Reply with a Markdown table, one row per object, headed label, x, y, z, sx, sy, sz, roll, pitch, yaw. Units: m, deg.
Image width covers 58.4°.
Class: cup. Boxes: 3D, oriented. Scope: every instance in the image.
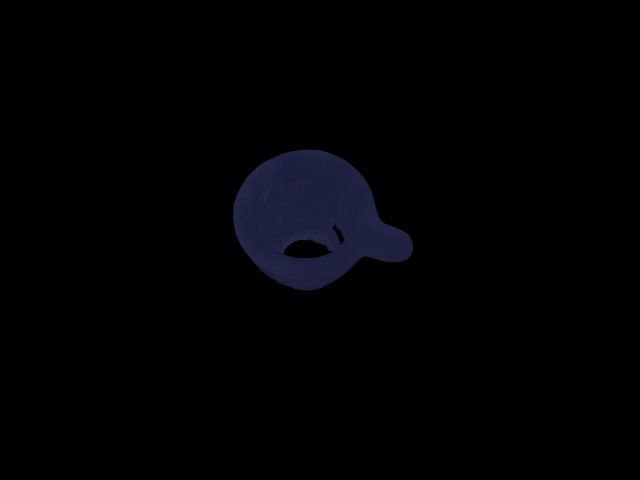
| label | x | y | z | sx | sy | sz | roll | pitch | yaw |
| --- | --- | --- | --- | --- | --- | --- | --- | --- | --- |
| cup | 0.004 | 0.001 | 0.400 | 0.117 | 0.095 | 0.092 | 17 | 68 | 7 |
